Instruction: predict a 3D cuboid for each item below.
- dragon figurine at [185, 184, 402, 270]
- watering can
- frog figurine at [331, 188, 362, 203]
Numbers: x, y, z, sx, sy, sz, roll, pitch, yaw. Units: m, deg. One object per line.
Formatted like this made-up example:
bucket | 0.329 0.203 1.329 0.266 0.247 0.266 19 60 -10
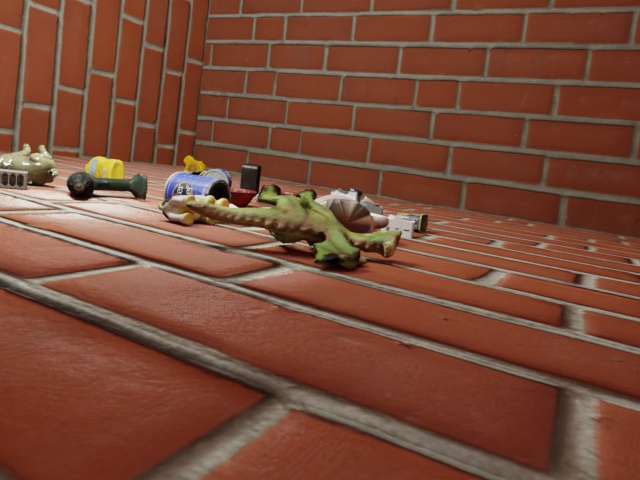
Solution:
dragon figurine | -0.021 -0.013 0.959 0.410 0.121 0.245 1 18 -34
watering can | 0.004 -0.064 1.266 0.347 0.103 0.226 8 8 -3
frog figurine | 0.042 -0.073 1.486 0.138 0.120 0.162 22 50 32
